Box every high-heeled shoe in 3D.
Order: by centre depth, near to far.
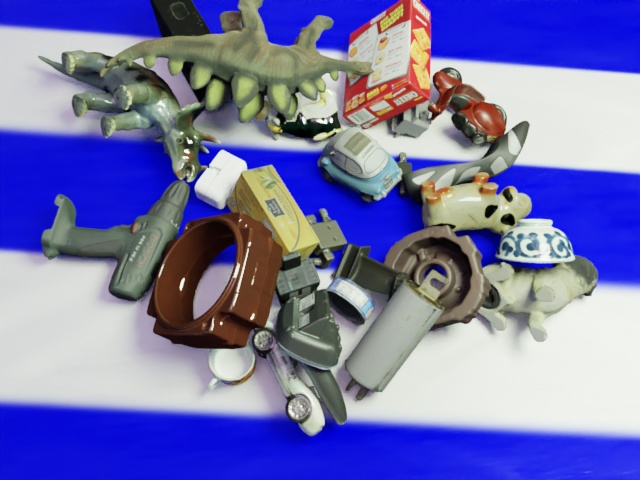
[{"bbox_3d":[0.269,-0.155,0.999,0.145,0.086,0.248,38,87,-6],"label":"high-heeled shoe"}]

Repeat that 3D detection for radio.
[{"bbox_3d":[-0.253,-0.383,1.051,0.073,0.131,0.230,-28,71,-13],"label":"radio"}]

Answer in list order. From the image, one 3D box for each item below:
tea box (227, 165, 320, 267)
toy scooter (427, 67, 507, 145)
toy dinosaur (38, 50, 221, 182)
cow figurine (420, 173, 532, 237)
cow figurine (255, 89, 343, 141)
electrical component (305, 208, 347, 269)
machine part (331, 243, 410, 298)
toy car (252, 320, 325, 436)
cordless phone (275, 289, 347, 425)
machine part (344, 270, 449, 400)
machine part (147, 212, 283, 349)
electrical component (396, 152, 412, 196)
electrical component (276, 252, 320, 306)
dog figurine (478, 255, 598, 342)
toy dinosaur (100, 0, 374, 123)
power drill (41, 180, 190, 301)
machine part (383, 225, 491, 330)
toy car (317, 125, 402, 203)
[{"bbox_3d":[-0.084,-0.032,0.924,0.068,0.098,0.170,-17,68,-37],"label":"tea box"},{"bbox_3d":[0.273,-0.246,1.034,0.184,0.075,0.135,46,50,3],"label":"toy scooter"},{"bbox_3d":[-0.348,-0.274,1.009,0.405,0.131,0.192,42,33,25],"label":"toy dinosaur"},{"bbox_3d":[0.276,-0.049,0.946,0.195,0.127,0.086,-8,35,-2],"label":"cow figurine"},{"bbox_3d":[-0.043,-0.230,1.037,0.167,0.068,0.098,-8,74,-6],"label":"cow figurine"},{"bbox_3d":[-0.001,-0.002,0.956,0.078,0.045,0.102,-17,69,-41],"label":"electrical component"},{"bbox_3d":[0.086,0.055,0.905,0.139,0.039,0.084,26,85,37],"label":"machine part"},{"bbox_3d":[-0.052,0.210,0.845,0.056,0.073,0.202,-26,71,-10],"label":"toy car"},{"bbox_3d":[0.004,0.184,0.846,0.089,0.147,0.184,-23,107,5],"label":"cordless phone"},{"bbox_3d":[0.114,0.149,0.838,0.079,0.079,0.243,35,104,11],"label":"machine part"},{"bbox_3d":[-0.167,0.063,0.839,0.202,0.087,0.201,-8,61,37],"label":"machine part"},{"bbox_3d":[0.143,-0.127,1.026,0.063,0.021,0.094,5,67,-1],"label":"electrical component"},{"bbox_3d":[-0.039,0.063,0.883,0.075,0.119,0.048,-17,69,-13],"label":"electrical component"},{"bbox_3d":[0.368,0.072,0.933,0.173,0.121,0.190,31,38,32],"label":"dog figurine"},{"bbox_3d":[-0.125,-0.312,0.934,0.471,0.105,0.198,3,83,-17],"label":"toy dinosaur"},{"bbox_3d":[-0.351,-0.019,0.927,0.207,0.086,0.232,14,69,-6],"label":"power drill"},{"bbox_3d":[0.191,0.065,0.893,0.179,0.056,0.179,-9,71,27],"label":"machine part"},{"bbox_3d":[0.067,-0.147,0.976,0.109,0.102,0.162,-45,62,-12],"label":"toy car"}]
